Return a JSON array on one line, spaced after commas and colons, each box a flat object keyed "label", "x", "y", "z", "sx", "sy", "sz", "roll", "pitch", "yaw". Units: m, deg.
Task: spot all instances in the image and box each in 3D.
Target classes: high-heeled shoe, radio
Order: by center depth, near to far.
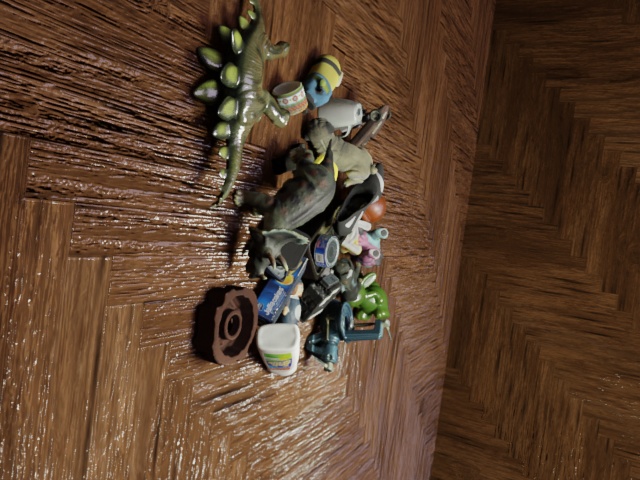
[{"label": "high-heeled shoe", "x": 0.104, "y": -0.121, "z": 1.457, "sx": 0.248, "sy": 0.086, "sz": 0.145, "roll": -67, "pitch": 161, "yaw": -8}, {"label": "radio", "x": -0.003, "y": -0.004, "z": 1.463, "sx": 0.229, "sy": 0.073, "sz": 0.130, "roll": -52, "pitch": 140, "yaw": -44}]

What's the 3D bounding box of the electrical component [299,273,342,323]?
[{"label": "electrical component", "x": -0.003, "y": 0.151, "z": 1.459, "sx": 0.134, "sy": 0.058, "sz": 0.115, "roll": -52, "pitch": 166, "yaw": 25}]

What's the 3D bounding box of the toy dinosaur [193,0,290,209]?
[{"label": "toy dinosaur", "x": -0.157, "y": -0.287, "z": 1.067, "sx": 0.198, "sy": 0.105, "sz": 0.471, "roll": 8, "pitch": 81, "yaw": -55}]

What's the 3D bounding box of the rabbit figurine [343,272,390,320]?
[{"label": "rabbit figurine", "x": 0.148, "y": 0.183, "z": 1.770, "sx": 0.170, "sy": 0.121, "sz": 0.159, "roll": 20, "pitch": 75, "yaw": -47}]

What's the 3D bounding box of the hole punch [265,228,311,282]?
[{"label": "hole punch", "x": -0.099, "y": 0.024, "z": 1.272, "sx": 0.142, "sy": 0.116, "sz": 0.092, "roll": -62, "pitch": -178, "yaw": -30}]

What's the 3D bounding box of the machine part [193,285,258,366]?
[{"label": "machine part", "x": -0.199, "y": 0.181, "z": 1.159, "sx": 0.179, "sy": 0.056, "sz": 0.179, "roll": -26, "pitch": 119, "yaw": -60}]

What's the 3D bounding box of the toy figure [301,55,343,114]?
[{"label": "toy figure", "x": -0.002, "y": -0.395, "z": 1.352, "sx": 0.180, "sy": 0.082, "sz": 0.089, "roll": -56, "pitch": 146, "yaw": -36}]

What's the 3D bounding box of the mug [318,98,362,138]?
[{"label": "mug", "x": 0.058, "y": -0.331, "z": 1.454, "sx": 0.081, "sy": 0.107, "sz": 0.109, "roll": -31, "pitch": 122, "yaw": -55}]

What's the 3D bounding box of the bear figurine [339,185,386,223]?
[{"label": "bear figurine", "x": 0.110, "y": -0.117, "z": 1.636, "sx": 0.195, "sy": 0.132, "sz": 0.120, "roll": 18, "pitch": 80, "yaw": -44}]

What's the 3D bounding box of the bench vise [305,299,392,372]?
[{"label": "bench vise", "x": 0.081, "y": 0.268, "z": 1.545, "sx": 0.224, "sy": 0.241, "sz": 0.128, "roll": -79, "pitch": 154, "yaw": -42}]

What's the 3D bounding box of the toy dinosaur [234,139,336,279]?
[{"label": "toy dinosaur", "x": -0.042, "y": -0.094, "z": 1.194, "sx": 0.405, "sy": 0.192, "sz": 0.131, "roll": -47, "pitch": 147, "yaw": -21}]

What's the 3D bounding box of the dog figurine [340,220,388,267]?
[{"label": "dog figurine", "x": 0.119, "y": 0.023, "z": 1.687, "sx": 0.219, "sy": 0.192, "sz": 0.108, "roll": 124, "pitch": -16, "yaw": -72}]

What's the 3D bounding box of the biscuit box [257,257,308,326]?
[{"label": "biscuit box", "x": -0.100, "y": 0.120, "z": 1.309, "sx": 0.203, "sy": 0.059, "sz": 0.062, "roll": -60, "pitch": 172, "yaw": -36}]

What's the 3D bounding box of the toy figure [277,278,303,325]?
[{"label": "toy figure", "x": -0.074, "y": 0.155, "z": 1.395, "sx": 0.064, "sy": 0.058, "sz": 0.154, "roll": 155, "pitch": -53, "yaw": -76}]

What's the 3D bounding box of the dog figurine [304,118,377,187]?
[{"label": "dog figurine", "x": 0.057, "y": -0.239, "z": 1.419, "sx": 0.190, "sy": 0.173, "sz": 0.121, "roll": 61, "pitch": 34, "yaw": -60}]

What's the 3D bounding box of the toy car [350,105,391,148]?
[{"label": "toy car", "x": 0.136, "y": -0.309, "z": 1.557, "sx": 0.202, "sy": 0.053, "sz": 0.089, "roll": -45, "pitch": 170, "yaw": 29}]

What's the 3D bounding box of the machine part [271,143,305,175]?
[{"label": "machine part", "x": -0.070, "y": -0.195, "z": 1.323, "sx": 0.139, "sy": 0.039, "sz": 0.084, "roll": -32, "pitch": 130, "yaw": -58}]

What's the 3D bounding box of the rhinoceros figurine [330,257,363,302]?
[{"label": "rhinoceros figurine", "x": 0.077, "y": 0.117, "z": 1.633, "sx": 0.190, "sy": 0.073, "sz": 0.112, "roll": 73, "pitch": 35, "yaw": -53}]
